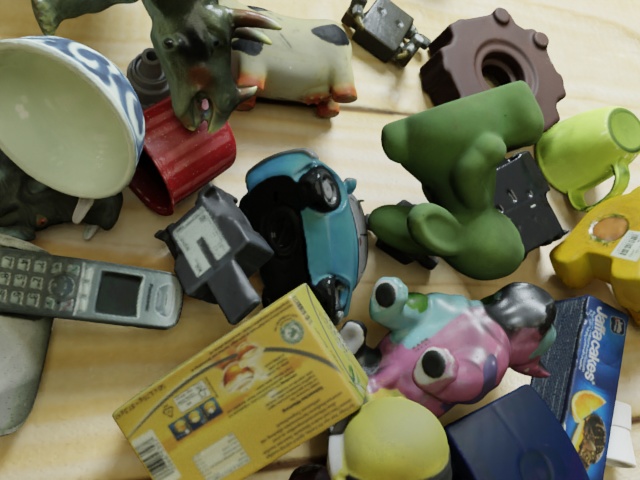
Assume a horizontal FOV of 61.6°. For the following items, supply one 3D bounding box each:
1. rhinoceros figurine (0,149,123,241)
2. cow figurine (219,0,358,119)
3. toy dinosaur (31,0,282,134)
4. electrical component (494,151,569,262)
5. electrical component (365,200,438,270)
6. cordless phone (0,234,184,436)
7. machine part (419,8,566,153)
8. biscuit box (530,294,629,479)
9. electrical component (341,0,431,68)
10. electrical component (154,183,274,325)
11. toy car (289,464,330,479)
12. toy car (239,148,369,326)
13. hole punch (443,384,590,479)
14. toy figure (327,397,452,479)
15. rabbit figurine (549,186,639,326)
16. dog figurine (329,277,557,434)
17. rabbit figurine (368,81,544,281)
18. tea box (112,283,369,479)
[{"bbox_3d":[-0.258,-0.054,0.434,0.190,0.073,0.112,11,70,-16],"label":"rhinoceros figurine"},{"bbox_3d":[-0.062,-0.197,0.538,0.195,0.085,0.127,2,80,-16],"label":"cow figurine"},{"bbox_3d":[-0.173,-0.278,0.457,0.192,0.131,0.405,-21,66,-16],"label":"toy dinosaur"},{"bbox_3d":[0.196,-0.038,0.597,0.115,0.058,0.134,-27,86,-26],"label":"electrical component"},{"bbox_3d":[0.091,-0.011,0.571,0.094,0.021,0.063,31,67,-8],"label":"electrical component"},{"bbox_3d":[-0.204,0.077,0.413,0.184,0.089,0.146,10,71,-21],"label":"cordless phone"},{"bbox_3d":[0.210,-0.189,0.645,0.179,0.056,0.179,5,75,-17],"label":"machine part"},{"bbox_3d":[0.263,0.159,0.561,0.059,0.063,0.202,27,68,-12],"label":"biscuit box"},{"bbox_3d":[0.077,-0.243,0.620,0.102,0.045,0.078,39,68,-6],"label":"electrical component"},{"bbox_3d":[-0.080,0.017,0.453,0.075,0.047,0.119,-44,63,6],"label":"electrical component"},{"bbox_3d":[0.026,0.278,0.427,0.053,0.089,0.202,-23,82,-5],"label":"toy car"},{"bbox_3d":[-0.001,-0.002,0.496,0.103,0.109,0.161,-10,86,-46],"label":"toy car"},{"bbox_3d":[0.160,0.196,0.449,0.142,0.092,0.116,-13,42,-30],"label":"hole punch"},{"bbox_3d":[0.063,0.199,0.388,0.089,0.082,0.180,-19,98,3],"label":"toy figure"},{"bbox_3d":[0.368,0.029,0.616,0.173,0.122,0.162,46,69,-25],"label":"rabbit figurine"},{"bbox_3d":[0.124,0.114,0.504,0.219,0.191,0.109,10,33,-42],"label":"dog figurine"},{"bbox_3d":[0.132,-0.038,0.487,0.159,0.121,0.170,-21,96,-23],"label":"rabbit figurine"},{"bbox_3d":[-0.058,0.120,0.416,0.170,0.068,0.098,-32,88,8],"label":"tea box"}]
